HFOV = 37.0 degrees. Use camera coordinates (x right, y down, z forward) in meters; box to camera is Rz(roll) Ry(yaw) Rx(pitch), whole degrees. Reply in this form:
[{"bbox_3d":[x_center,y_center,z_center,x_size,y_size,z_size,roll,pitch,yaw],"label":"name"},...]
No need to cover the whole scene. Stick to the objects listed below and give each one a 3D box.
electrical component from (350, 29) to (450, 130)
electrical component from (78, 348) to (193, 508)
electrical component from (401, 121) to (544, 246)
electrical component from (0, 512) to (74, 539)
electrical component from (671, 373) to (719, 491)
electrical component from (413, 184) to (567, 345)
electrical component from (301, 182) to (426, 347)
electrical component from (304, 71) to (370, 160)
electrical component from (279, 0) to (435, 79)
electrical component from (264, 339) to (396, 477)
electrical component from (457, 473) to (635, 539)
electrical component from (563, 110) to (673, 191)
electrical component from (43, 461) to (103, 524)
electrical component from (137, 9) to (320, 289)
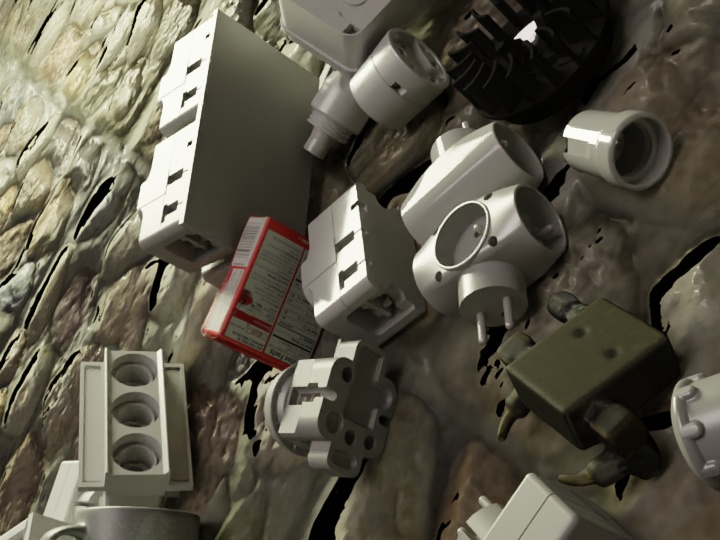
[{"bbox_3d":[0.026,-0.130,0.744,0.047,0.055,0.055,-44,36,31],"label":"electrical component"},{"bbox_3d":[-0.170,0.123,0.802,0.121,0.079,0.063,-106,24,-48],"label":"electrical component"},{"bbox_3d":[0.064,-0.059,0.645,0.077,0.043,0.079,-41,37,28],"label":"electrical component"},{"bbox_3d":[-0.215,0.258,0.743,0.062,0.089,0.150,-35,41,35],"label":"electrical component"},{"bbox_3d":[0.158,0.058,0.424,0.062,0.048,0.048,-27,45,34],"label":"electrical component"},{"bbox_3d":[0.071,0.004,0.586,0.077,0.044,0.079,-35,40,35],"label":"electrical component"},{"bbox_3d":[0.000,0.000,0.682,0.056,0.050,0.089,-39,38,30],"label":"electrical component"},{"bbox_3d":[-0.019,-0.113,0.801,0.062,0.043,0.043,-57,32,8],"label":"electrical component"},{"bbox_3d":[0.002,-0.203,0.776,0.078,0.057,0.113,36,73,17],"label":"electrical component"},{"bbox_3d":[-0.020,0.082,0.640,0.057,0.058,0.078,-9,58,48],"label":"electrical component"},{"bbox_3d":[0.069,0.131,0.488,0.083,0.047,0.076,-57,32,6],"label":"electrical component"},{"bbox_3d":[0.132,-0.064,0.559,0.040,0.040,0.046,-61,27,0],"label":"electrical component"},{"bbox_3d":[-0.202,0.184,0.823,0.077,0.047,0.065,-13,56,48],"label":"electrical component"},{"bbox_3d":[-0.095,-0.082,0.794,0.060,0.105,0.186,-23,51,39],"label":"electrical component"}]
